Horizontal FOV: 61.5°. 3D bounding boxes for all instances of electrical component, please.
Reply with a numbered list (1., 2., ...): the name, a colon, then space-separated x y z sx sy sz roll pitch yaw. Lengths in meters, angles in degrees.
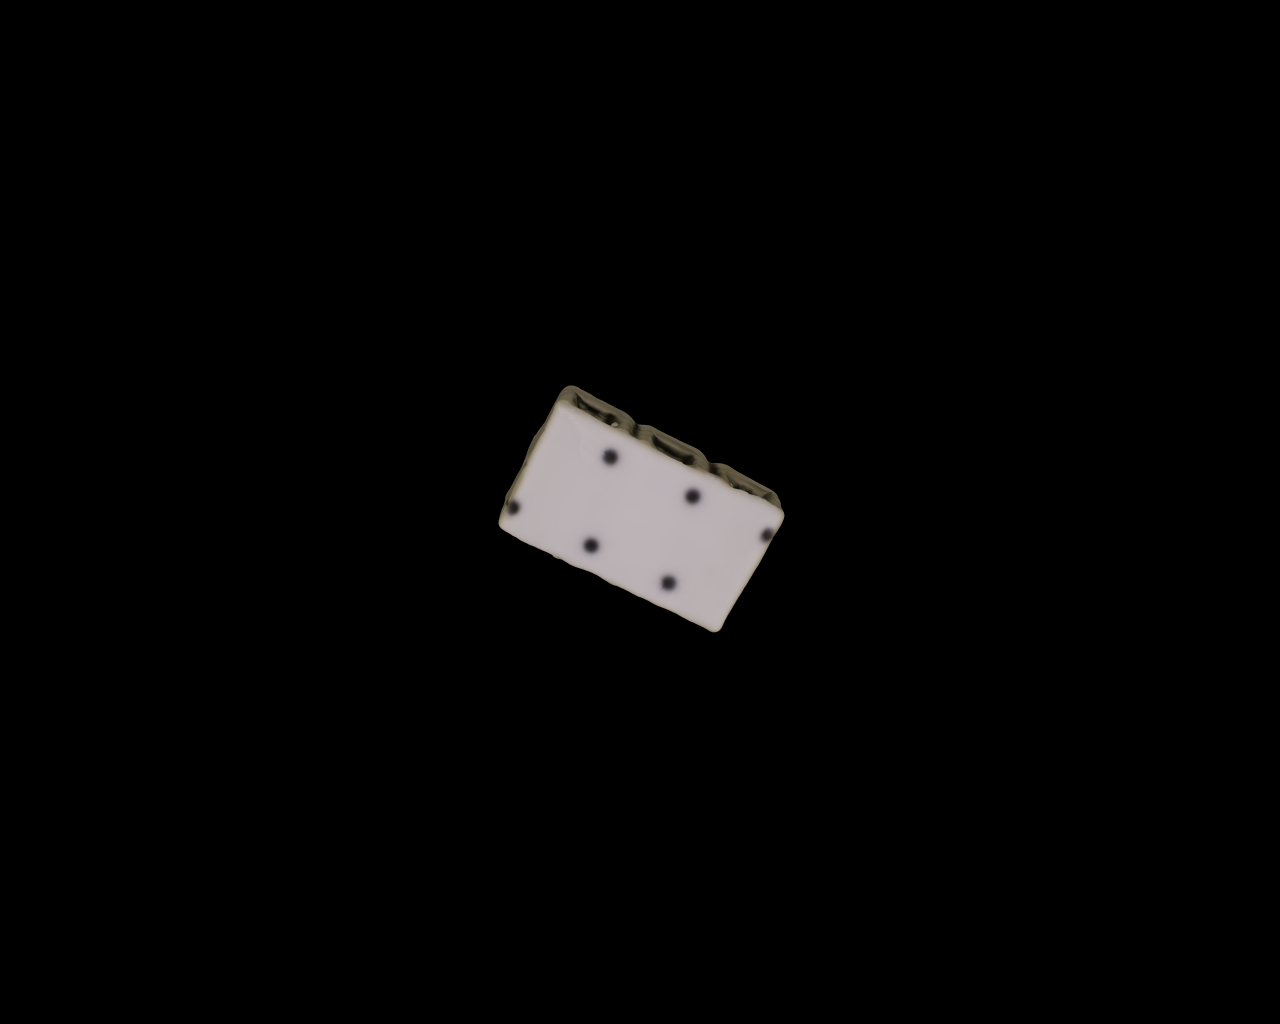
1. electrical component: 0.001 -0.003 0.650 0.150 0.089 0.062 27 14 -7
